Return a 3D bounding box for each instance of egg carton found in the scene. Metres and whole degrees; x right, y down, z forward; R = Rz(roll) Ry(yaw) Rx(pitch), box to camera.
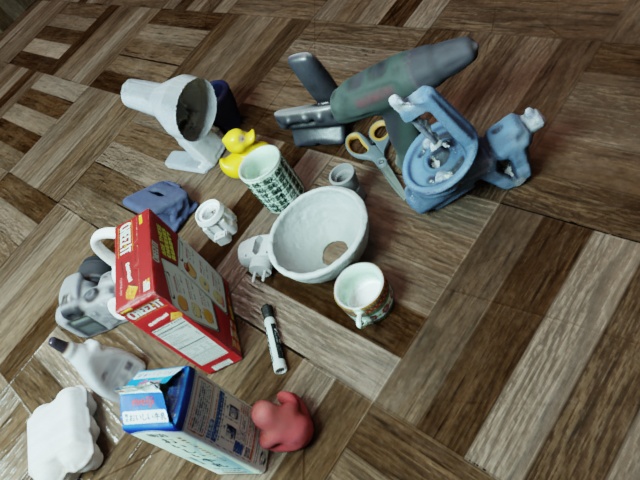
[{"bbox_3d":[-0.396,0.307,0.892,0.107,0.070,0.150,-36,46,3],"label":"egg carton"}]

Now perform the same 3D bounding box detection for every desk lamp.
[{"bbox_3d":[-0.277,-0.231,1.125,0.202,0.214,0.118,10,63,36],"label":"desk lamp"}]

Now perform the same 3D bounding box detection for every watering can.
[{"bbox_3d":[-0.291,0.048,0.937,0.101,0.195,0.172,-26,47,12],"label":"watering can"}]

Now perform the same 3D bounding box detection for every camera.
[{"bbox_3d":[-0.404,0.087,1.040,0.143,0.101,0.136,-21,49,16],"label":"camera"}]

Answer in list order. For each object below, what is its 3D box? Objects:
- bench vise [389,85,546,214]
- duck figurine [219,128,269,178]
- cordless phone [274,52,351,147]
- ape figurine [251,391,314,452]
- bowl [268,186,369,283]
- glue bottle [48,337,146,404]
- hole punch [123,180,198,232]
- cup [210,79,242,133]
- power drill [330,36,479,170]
[{"bbox_3d":[0.188,-0.147,0.782,0.207,0.220,0.121,-35,46,3],"label":"bench vise"},{"bbox_3d":[-0.154,-0.173,1.098,0.104,0.086,0.077,-27,47,11],"label":"duck figurine"},{"bbox_3d":[-0.026,-0.259,1.017,0.147,0.186,0.094,-3,55,29],"label":"cordless phone"},{"bbox_3d":[-0.055,0.230,0.731,0.075,0.092,0.078,29,74,41],"label":"ape figurine"},{"bbox_3d":[0.008,0.003,0.877,0.167,0.075,0.167,-16,50,20],"label":"bowl"},{"bbox_3d":[-0.346,0.188,0.879,0.037,0.174,0.078,7,61,35],"label":"glue bottle"},{"bbox_3d":[-0.310,-0.073,1.112,0.108,0.091,0.101,23,70,40],"label":"hole punch"},{"bbox_3d":[-0.220,-0.271,1.204,0.117,0.095,0.092,0,57,31],"label":"cup"},{"bbox_3d":[0.141,-0.192,0.851,0.229,0.209,0.075,-7,54,26],"label":"power drill"}]
